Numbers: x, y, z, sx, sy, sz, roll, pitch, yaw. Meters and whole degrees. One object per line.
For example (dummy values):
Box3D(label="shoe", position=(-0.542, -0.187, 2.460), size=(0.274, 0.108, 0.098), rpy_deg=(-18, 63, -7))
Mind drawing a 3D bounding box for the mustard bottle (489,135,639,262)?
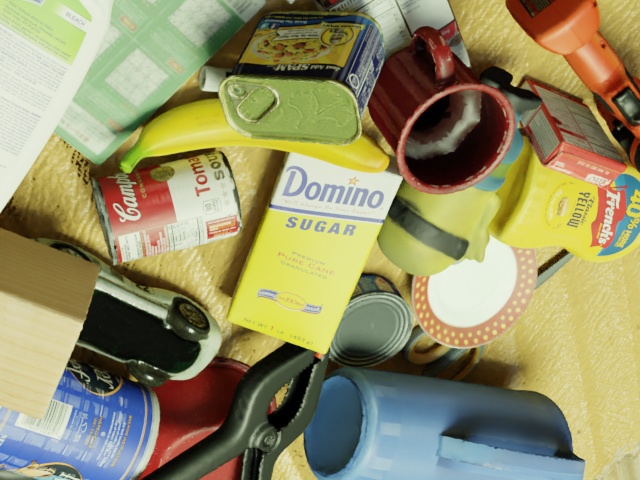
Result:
Box3D(label="mustard bottle", position=(0.245, -0.029, 0.966), size=(0.191, 0.058, 0.096), rpy_deg=(11, 105, -28))

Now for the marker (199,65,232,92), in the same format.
Box3D(label="marker", position=(-0.033, -0.118, 0.820), size=(0.121, 0.020, 0.020), rpy_deg=(4, 120, -24))

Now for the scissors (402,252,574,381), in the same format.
Box3D(label="scissors", position=(0.156, 0.067, 1.022), size=(0.096, 0.016, 0.202), rpy_deg=(27, 109, -34))

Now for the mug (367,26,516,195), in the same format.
Box3D(label="mug", position=(0.083, -0.103, 0.786), size=(0.093, 0.081, 0.117), rpy_deg=(-20, 131, -8))

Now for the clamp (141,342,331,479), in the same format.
Box3D(label="clamp", position=(-0.063, 0.167, 0.916), size=(0.164, 0.036, 0.210), rpy_deg=(33, 85, -49))

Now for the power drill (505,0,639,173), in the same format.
Box3D(label="power drill", position=(0.229, -0.119, 0.832), size=(0.057, 0.184, 0.187), rpy_deg=(-38, 120, 14))

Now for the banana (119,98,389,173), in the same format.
Box3D(label="banana", position=(-0.049, -0.077, 0.801), size=(0.197, 0.069, 0.037), rpy_deg=(-1, 153, -2))

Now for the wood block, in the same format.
Box3D(label="wood block", position=(-0.271, 0.036, 0.746), size=(0.206, 0.091, 0.090), rpy_deg=(22, 113, -13))

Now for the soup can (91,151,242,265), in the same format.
Box3D(label="soup can", position=(-0.117, -0.025, 0.818), size=(0.102, 0.068, 0.068), rpy_deg=(-14, 126, -13))

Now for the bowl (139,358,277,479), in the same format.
Box3D(label="bowl", position=(-0.109, 0.187, 0.972), size=(0.162, 0.055, 0.162), rpy_deg=(-11, 126, -16))

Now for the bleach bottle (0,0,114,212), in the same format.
Box3D(label="bleach bottle", position=(-0.176, -0.121, 0.645), size=(0.102, 0.068, 0.251), rpy_deg=(29, 106, -42))

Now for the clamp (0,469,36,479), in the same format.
Box3D(label="clamp", position=(-0.297, 0.219, 0.929), size=(0.171, 0.039, 0.120), rpy_deg=(19, 108, -25))

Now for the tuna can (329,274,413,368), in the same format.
Box3D(label="tuna can", position=(0.039, 0.074, 0.968), size=(0.086, 0.034, 0.086), rpy_deg=(-10, 125, -15))

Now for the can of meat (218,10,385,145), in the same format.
Box3D(label="can of meat", position=(-0.010, -0.119, 0.761), size=(0.102, 0.084, 0.057), rpy_deg=(6, 139, 19))

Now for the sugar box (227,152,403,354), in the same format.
Box3D(label="sugar box", position=(-0.006, 0.001, 0.878), size=(0.093, 0.048, 0.176), rpy_deg=(19, 118, -6))

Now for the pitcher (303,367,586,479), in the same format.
Box3D(label="pitcher", position=(0.115, 0.189, 0.989), size=(0.242, 0.145, 0.149), rpy_deg=(15, 128, -33))

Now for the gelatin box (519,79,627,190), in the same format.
Box3D(label="gelatin box", position=(0.205, -0.087, 0.890), size=(0.073, 0.089, 0.030), rpy_deg=(16, 128, -30))

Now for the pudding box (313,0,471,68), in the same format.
Box3D(label="pudding box", position=(0.057, -0.161, 0.816), size=(0.090, 0.039, 0.113), rpy_deg=(-30, 126, 0))

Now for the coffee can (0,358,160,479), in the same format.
Box3D(label="coffee can", position=(-0.217, 0.145, 0.870), size=(0.140, 0.103, 0.103), rpy_deg=(27, 109, -34))
